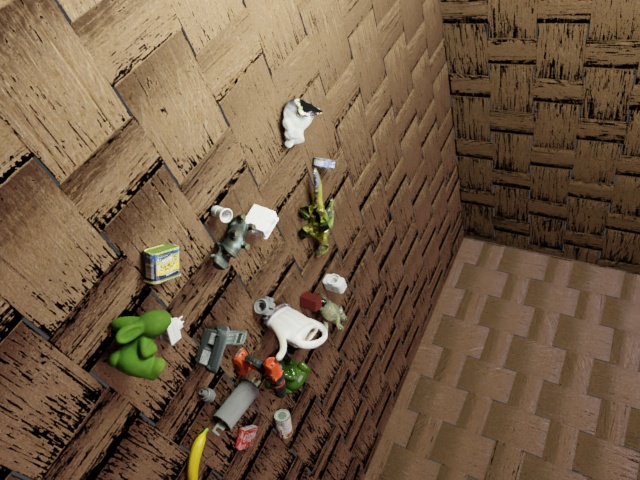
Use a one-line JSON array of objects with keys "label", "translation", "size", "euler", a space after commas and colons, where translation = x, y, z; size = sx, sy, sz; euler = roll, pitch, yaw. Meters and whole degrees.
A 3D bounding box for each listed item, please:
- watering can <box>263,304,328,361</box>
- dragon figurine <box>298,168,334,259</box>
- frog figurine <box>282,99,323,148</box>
[{"label": "watering can", "translation": [-0.114, 0.329, 1.857], "size": [0.349, 0.226, 0.103], "euler": [-8, 122, -58]}, {"label": "dragon figurine", "translation": [0.006, -0.104, 2.062], "size": [0.246, 0.122, 0.405], "euler": [-48, 145, -69]}, {"label": "frog figurine", "translation": [-0.085, -0.403, 1.782], "size": [0.156, 0.123, 0.140], "euler": [-52, 177, 35]}]
